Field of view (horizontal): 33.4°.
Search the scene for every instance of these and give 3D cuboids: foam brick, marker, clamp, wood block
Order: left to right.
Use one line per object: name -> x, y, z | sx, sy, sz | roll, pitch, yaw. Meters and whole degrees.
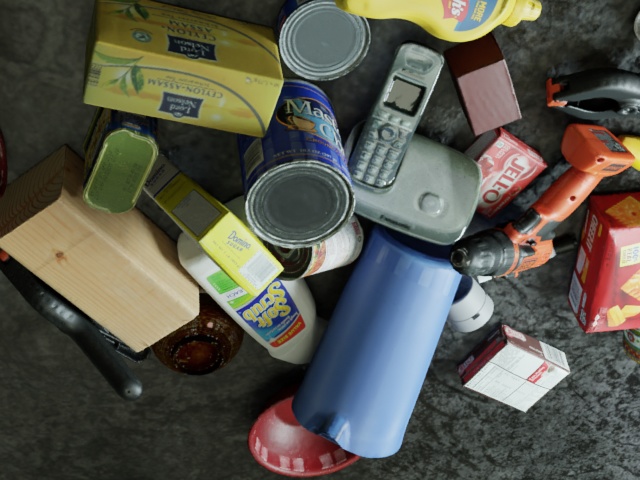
clamp -> -0.260, 0.082, 1.147 | 0.210, 0.164, 0.036 | 43, 91, -3
wood block -> -0.225, 0.013, 1.102 | 0.091, 0.090, 0.206 | -31, 128, 18
foam brick -> 0.160, -0.152, 1.047 | 0.051, 0.053, 0.078 | -20, 130, 8
marker -> 0.238, 0.021, 1.229 | 0.121, 0.020, 0.020 | -19, 130, 8
clamp -> 0.315, -0.149, 1.062 | 0.171, 0.039, 0.120 | 3, 154, -11

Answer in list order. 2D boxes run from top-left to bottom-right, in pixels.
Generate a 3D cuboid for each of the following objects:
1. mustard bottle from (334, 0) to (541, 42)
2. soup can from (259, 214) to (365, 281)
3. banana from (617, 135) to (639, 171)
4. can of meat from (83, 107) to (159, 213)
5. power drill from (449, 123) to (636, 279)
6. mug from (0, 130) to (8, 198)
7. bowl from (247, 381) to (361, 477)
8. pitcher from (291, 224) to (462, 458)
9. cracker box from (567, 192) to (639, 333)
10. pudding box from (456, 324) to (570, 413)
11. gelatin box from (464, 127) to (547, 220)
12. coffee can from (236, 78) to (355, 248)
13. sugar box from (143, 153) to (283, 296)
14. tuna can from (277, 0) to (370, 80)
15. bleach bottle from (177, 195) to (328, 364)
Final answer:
mustard bottle -> 0.114, -0.231, 0.964 | 0.191, 0.058, 0.096 | 11, 99, -20
soup can -> -0.007, 0.001, 1.111 | 0.102, 0.068, 0.069 | -13, 148, -55
banana -> 0.412, -0.092, 1.153 | 0.197, 0.037, 0.069 | -7, 113, -5
can of meat -> -0.192, -0.088, 1.025 | 0.057, 0.084, 0.102 | 16, 125, -21
power drill -> 0.229, -0.036, 1.110 | 0.184, 0.057, 0.188 | -8, 143, -54
mug -> -0.350, -0.075, 1.018 | 0.081, 0.093, 0.117 | -8, 167, 4
bowl -> -0.013, 0.226, 1.339 | 0.162, 0.055, 0.162 | -4, 131, -5
pitcher -> 0.071, 0.104, 1.186 | 0.144, 0.149, 0.243 | 10, 112, -29
cracker box -> 0.406, 0.022, 1.222 | 0.213, 0.072, 0.164 | -5, 131, -6
pudding box -> 0.242, 0.162, 1.337 | 0.113, 0.039, 0.090 | 26, 122, -25
gelatin box -> 0.184, -0.072, 1.134 | 0.073, 0.030, 0.089 | 28, 121, -29
coffee can -> -0.027, -0.076, 1.024 | 0.102, 0.140, 0.103 | -5, 130, -6
sugar box -> -0.112, -0.019, 1.038 | 0.048, 0.176, 0.093 | -44, 128, -3
tuna can -> 0.002, -0.195, 0.999 | 0.086, 0.034, 0.086 | -5, 130, -6
bleach bottle -> -0.051, 0.063, 1.192 | 0.103, 0.068, 0.250 | -29, 131, 13
